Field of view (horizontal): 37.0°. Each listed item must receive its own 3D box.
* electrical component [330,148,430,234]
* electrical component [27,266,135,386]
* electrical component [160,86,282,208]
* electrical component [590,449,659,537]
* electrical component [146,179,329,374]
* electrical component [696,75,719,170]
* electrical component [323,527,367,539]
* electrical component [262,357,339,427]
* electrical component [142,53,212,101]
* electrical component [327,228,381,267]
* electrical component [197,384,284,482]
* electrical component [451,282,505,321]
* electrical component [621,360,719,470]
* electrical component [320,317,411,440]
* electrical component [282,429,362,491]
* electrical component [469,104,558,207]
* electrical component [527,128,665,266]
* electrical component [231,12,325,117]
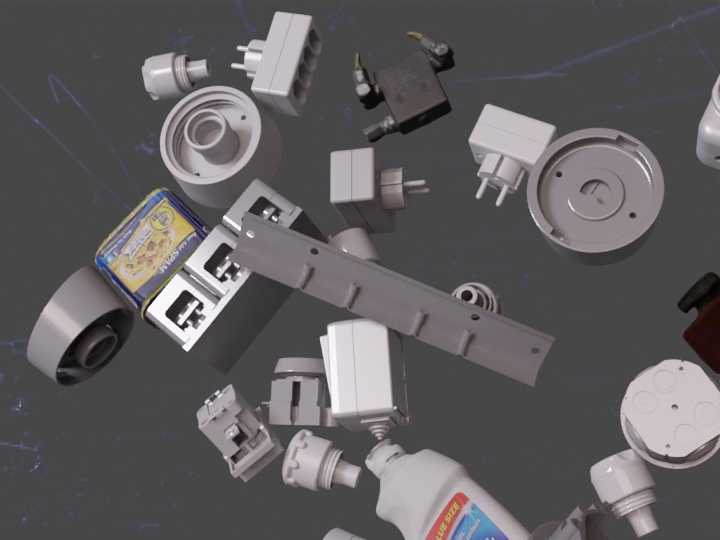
[{"bbox_3d":[0.022,-0.068,0.924,0.076,0.083,0.047,-5,71,13],"label":"electrical component"},{"bbox_3d":[-0.250,0.051,0.951,0.064,0.099,0.099,39,85,16],"label":"electrical component"},{"bbox_3d":[-0.132,-0.118,0.994,0.108,0.060,0.108,-5,71,13],"label":"electrical component"},{"bbox_3d":[0.205,0.171,0.818,0.043,0.043,0.062,-26,69,5],"label":"electrical component"},{"bbox_3d":[-0.106,0.005,0.930,0.062,0.089,0.150,36,84,22],"label":"electrical component"},{"bbox_3d":[0.317,-0.133,0.881,0.054,0.059,0.095,24,79,21],"label":"electrical component"},{"bbox_3d":[-0.012,0.278,0.834,0.074,0.052,0.138,18,77,20],"label":"electrical component"},{"bbox_3d":[-0.049,0.103,0.907,0.066,0.048,0.055,-1,79,15],"label":"electrical component"},{"bbox_3d":[-0.175,-0.189,1.039,0.062,0.043,0.043,-10,70,10],"label":"electrical component"},{"bbox_3d":[0.000,0.000,0.931,0.040,0.040,0.078,-26,68,5],"label":"electrical component"},{"bbox_3d":[-0.101,0.132,0.891,0.042,0.081,0.063,-39,107,-2],"label":"electrical component"},{"bbox_3d":[0.093,0.030,0.884,0.048,0.062,0.048,-5,71,13],"label":"electrical component"},{"bbox_3d":[0.241,0.110,0.824,0.080,0.051,0.080,-5,71,13],"label":"electrical component"},{"bbox_3d":[0.004,0.093,0.885,0.061,0.061,0.096,-8,68,12],"label":"electrical component"},{"bbox_3d":[-0.030,0.161,0.883,0.062,0.048,0.048,17,77,12],"label":"electrical component"},{"bbox_3d":[0.125,-0.091,0.924,0.066,0.047,0.076,22,79,20],"label":"electrical component"},{"bbox_3d":[0.195,-0.055,0.887,0.108,0.060,0.108,-5,71,13],"label":"electrical component"},{"bbox_3d":[-0.084,-0.196,1.015,0.076,0.047,0.083,11,75,17],"label":"electrical component"}]
